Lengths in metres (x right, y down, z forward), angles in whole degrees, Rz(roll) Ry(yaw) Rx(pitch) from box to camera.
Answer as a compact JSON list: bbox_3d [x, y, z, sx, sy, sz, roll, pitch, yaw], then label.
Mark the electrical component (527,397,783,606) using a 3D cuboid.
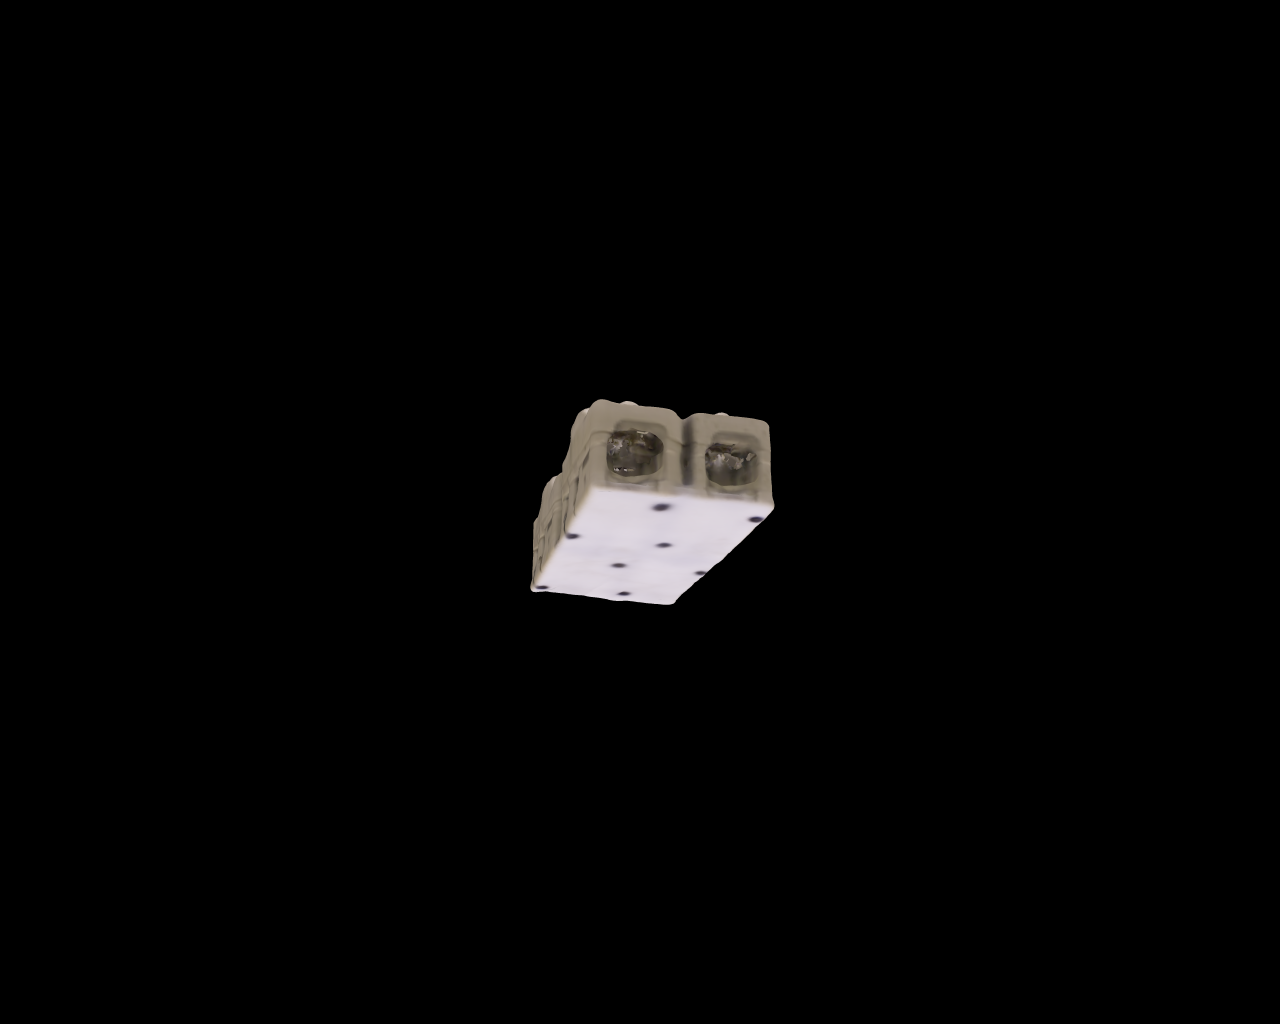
[{"bbox_3d":[0.001,-0.003,0.650,0.105,0.060,0.186,6,-23,-14],"label":"electrical component"}]
